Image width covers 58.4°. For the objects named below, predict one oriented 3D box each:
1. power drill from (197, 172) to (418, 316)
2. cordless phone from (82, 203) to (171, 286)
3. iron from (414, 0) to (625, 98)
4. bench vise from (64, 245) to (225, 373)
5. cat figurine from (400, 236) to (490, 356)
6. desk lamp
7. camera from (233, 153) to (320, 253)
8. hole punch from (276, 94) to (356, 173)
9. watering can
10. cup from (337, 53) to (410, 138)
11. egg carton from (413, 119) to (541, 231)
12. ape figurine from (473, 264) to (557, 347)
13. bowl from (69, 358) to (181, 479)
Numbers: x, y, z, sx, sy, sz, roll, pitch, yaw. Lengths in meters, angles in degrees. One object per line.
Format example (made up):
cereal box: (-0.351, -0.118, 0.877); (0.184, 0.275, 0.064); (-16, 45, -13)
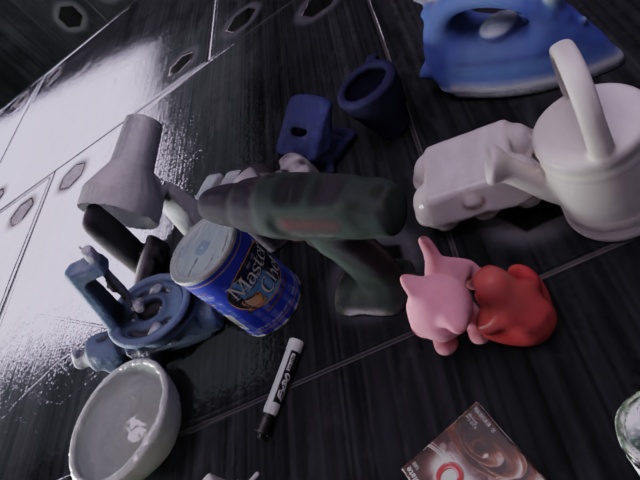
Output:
power drill: (0.006, 0.002, 0.620); (0.228, 0.209, 0.076); (-7, 52, 37)
cordless phone: (-0.300, 0.042, 0.873); (0.094, 0.186, 0.147); (-26, 43, 22)
iron: (0.231, -0.268, 0.714); (0.257, 0.142, 0.119); (13, 66, 47)
bench vise: (-0.264, 0.109, 0.754); (0.207, 0.220, 0.121); (-45, 39, 1)
cat figurine: (0.116, 0.052, 0.551); (0.067, 0.118, 0.127); (-23, 44, 25)
desk lamp: (-0.255, -0.085, 0.923); (0.117, 0.214, 0.203); (-2, 55, 40)
camera: (-0.073, -0.077, 0.845); (0.143, 0.101, 0.136); (-40, 39, 6)
hole punch: (-0.016, -0.160, 0.877); (0.108, 0.091, 0.101); (20, 70, 48)
watering can: (0.235, -0.087, 0.508); (0.173, 0.195, 0.100); (-37, 40, 10)
cup: (0.087, -0.202, 0.820); (0.091, 0.095, 0.118); (-16, 47, 31)
egg carton: (0.175, -0.069, 0.645); (0.150, 0.070, 0.107); (-18, 46, 29)
ape figurine: (0.170, 0.054, 0.523); (0.078, 0.092, 0.076); (-41, 39, 4)
bowl: (-0.232, 0.240, 0.726); (0.167, 0.075, 0.167); (-23, 43, 25)
